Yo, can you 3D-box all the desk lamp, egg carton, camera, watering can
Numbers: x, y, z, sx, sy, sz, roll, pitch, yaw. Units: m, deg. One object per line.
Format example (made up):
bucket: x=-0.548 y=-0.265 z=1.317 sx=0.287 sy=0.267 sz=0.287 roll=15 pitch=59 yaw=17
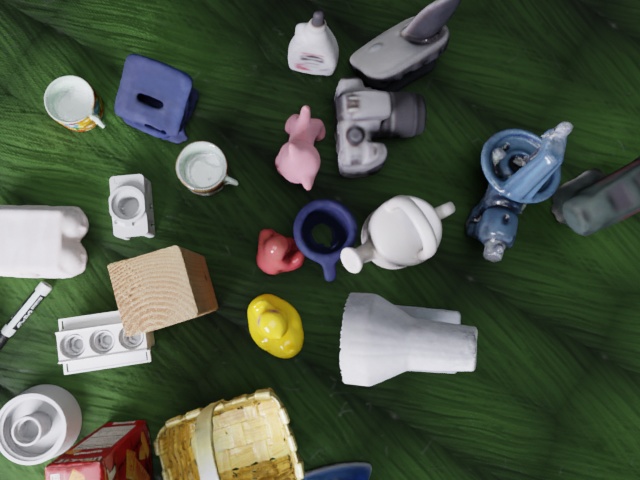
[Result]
desk lamp: x=0.119 y=0.136 z=0.785 sx=0.203 sy=0.213 sz=0.118 roll=4 pitch=85 yaw=-3
egg carton: x=-0.414 y=0.003 z=0.834 sx=0.150 sy=0.069 sz=0.107 roll=0 pitch=85 yaw=-4
camera: x=0.091 y=-0.175 z=0.866 sx=0.137 sy=0.100 sz=0.143 roll=-3 pitch=85 yaw=-4
watering can: x=0.114 y=-0.006 z=0.806 sx=0.101 sy=0.194 sz=0.173 roll=40 pitch=84 yaw=1

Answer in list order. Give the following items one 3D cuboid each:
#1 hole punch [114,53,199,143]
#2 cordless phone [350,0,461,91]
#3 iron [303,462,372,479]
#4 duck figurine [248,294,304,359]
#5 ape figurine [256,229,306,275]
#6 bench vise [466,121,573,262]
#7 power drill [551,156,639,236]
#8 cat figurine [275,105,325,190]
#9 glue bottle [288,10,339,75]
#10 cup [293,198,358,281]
hole punch: x=-0.243 y=-0.208 z=0.852 sx=0.108 sy=0.091 sz=0.101 roll=21 pitch=84 yaw=-1
cordless phone: x=0.126 y=-0.296 z=0.836 sx=0.147 sy=0.185 sz=0.094 roll=-36 pitch=88 yaw=-6
iron: x=-0.028 y=0.404 z=0.789 sx=0.258 sy=0.141 sz=0.118 roll=-34 pitch=88 yaw=-6
duck figurine: x=-0.065 y=0.128 z=0.838 sx=0.077 sy=0.086 sz=0.104 roll=-34 pitch=88 yaw=-6
ape figurine: x=-0.062 y=0.014 z=0.844 sx=0.076 sy=0.092 sz=0.078 roll=-37 pitch=88 yaw=-6
bench vise: x=0.292 y=-0.073 z=0.810 sx=0.121 sy=0.219 sz=0.207 roll=1 pitch=85 yaw=-3
power drill: x=0.436 y=-0.078 z=0.825 sx=0.229 sy=0.208 sz=0.075 roll=-30 pitch=87 yaw=-5
cat figurine: x=-0.029 y=-0.135 z=0.846 sx=0.067 sy=0.117 sz=0.128 roll=9 pitch=85 yaw=-2
glue bottle: x=-0.008 y=-0.290 z=0.833 sx=0.078 sy=0.173 sz=0.037 roll=4 pitch=85 yaw=-3
cup: x=0.008 y=0.003 z=0.848 sx=0.091 sy=0.095 sz=0.118 roll=-7 pitch=86 yaw=-4
